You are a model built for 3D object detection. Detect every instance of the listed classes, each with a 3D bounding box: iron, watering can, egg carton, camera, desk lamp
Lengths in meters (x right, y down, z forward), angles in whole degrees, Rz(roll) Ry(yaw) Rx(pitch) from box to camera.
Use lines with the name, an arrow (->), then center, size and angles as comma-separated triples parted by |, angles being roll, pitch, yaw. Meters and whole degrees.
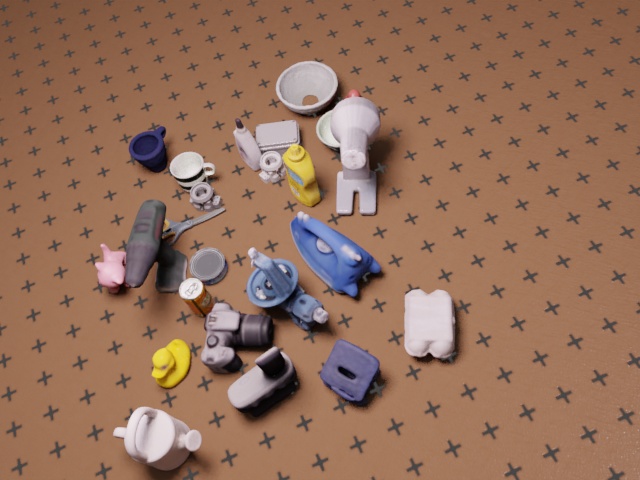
iron -> 0.012, 0.005, 1.291 | 0.257, 0.141, 0.119 | 39, 73, 23
watering can -> -0.315, 0.378, 1.103 | 0.173, 0.194, 0.101 | -16, 61, -1
egg carton -> 0.232, 0.177, 1.214 | 0.107, 0.069, 0.150 | 0, 62, 7
camera -> -0.176, 0.206, 1.231 | 0.136, 0.101, 0.143 | 1, 62, 8
desk lamp -> 0.086, -0.196, 1.347 | 0.118, 0.214, 0.203 | -2, 62, 7

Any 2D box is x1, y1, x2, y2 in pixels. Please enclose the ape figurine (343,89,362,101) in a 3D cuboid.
ape figurine -> 0.089, -0.357, 1.501 | 0.077, 0.092, 0.076 | 7, 63, 11

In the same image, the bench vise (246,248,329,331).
bench vise -> -0.070, 0.092, 1.210 | 0.207, 0.220, 0.121 | 14, 65, 14

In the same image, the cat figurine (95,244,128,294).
cat figurine -> -0.485, 0.067, 1.333 | 0.067, 0.118, 0.127 | -22, 62, -4

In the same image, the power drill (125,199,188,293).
power drill -> -0.367, 0.036, 1.283 | 0.075, 0.209, 0.229 | -6, 62, 4

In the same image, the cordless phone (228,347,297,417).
cordless phone -> -0.125, 0.271, 1.142 | 0.148, 0.185, 0.094 | -37, 64, -12

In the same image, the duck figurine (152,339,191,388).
duck figurine -> -0.326, 0.258, 1.230 | 0.077, 0.086, 0.104 | 15, 65, 14

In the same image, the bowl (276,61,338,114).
bowl -> -0.032, -0.398, 1.548 | 0.167, 0.075, 0.167 | -3, 62, 6

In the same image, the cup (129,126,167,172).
cup -> -0.432, -0.233, 1.498 | 0.091, 0.095, 0.118 | 24, 68, 19

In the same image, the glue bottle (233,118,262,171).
glue bottle -> -0.186, -0.247, 1.431 | 0.037, 0.173, 0.078 | -41, 65, -14

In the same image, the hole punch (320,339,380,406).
hole punch -> 0.063, 0.272, 1.172 | 0.108, 0.091, 0.101 | 26, 68, 19
